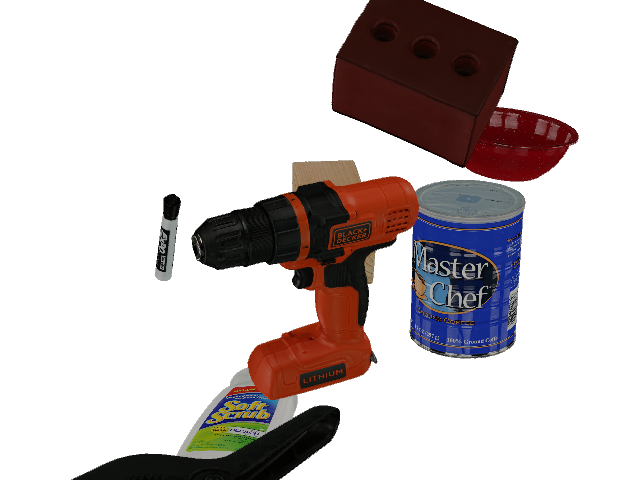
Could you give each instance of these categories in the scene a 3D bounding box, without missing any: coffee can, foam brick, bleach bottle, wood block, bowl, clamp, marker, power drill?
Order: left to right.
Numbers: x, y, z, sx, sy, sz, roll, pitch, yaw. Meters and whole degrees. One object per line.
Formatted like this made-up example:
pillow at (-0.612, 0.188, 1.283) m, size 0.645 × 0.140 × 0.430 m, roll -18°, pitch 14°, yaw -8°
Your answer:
marker at (-0.168, -0.003, 1.174) m, size 0.020 × 0.121 × 0.020 m, roll 8°, pitch 42°, yaw -7°
clamp at (-0.055, 0.138, 0.575) m, size 0.209 × 0.036 × 0.165 m, roll 0°, pitch 19°, yaw -13°
bleach bottle at (-0.081, 0.188, 1.071) m, size 0.102 × 0.068 × 0.250 m, roll 2°, pitch 19°, yaw 6°
power drill at (-0.015, 0.041, 0.852) m, size 0.184 × 0.188 × 0.057 m, roll -12°, pitch 43°, yaw -22°
wood block at (0.014, -0.028, 1.433) m, size 0.090 × 0.090 × 0.206 m, roll -2°, pitch 27°, yaw -6°
foam brick at (0.051, -0.083, 0.538) m, size 0.078 × 0.053 × 0.051 m, roll 25°, pitch -22°, yaw 12°
coffee can at (0.136, 0.025, 1.001) m, size 0.103 × 0.140 × 0.103 m, roll -1°, pitch 22°, yaw 0°
bowl at (0.217, -0.110, 1.254) m, size 0.162 × 0.055 × 0.162 m, roll 5°, pitch 23°, yaw -2°
